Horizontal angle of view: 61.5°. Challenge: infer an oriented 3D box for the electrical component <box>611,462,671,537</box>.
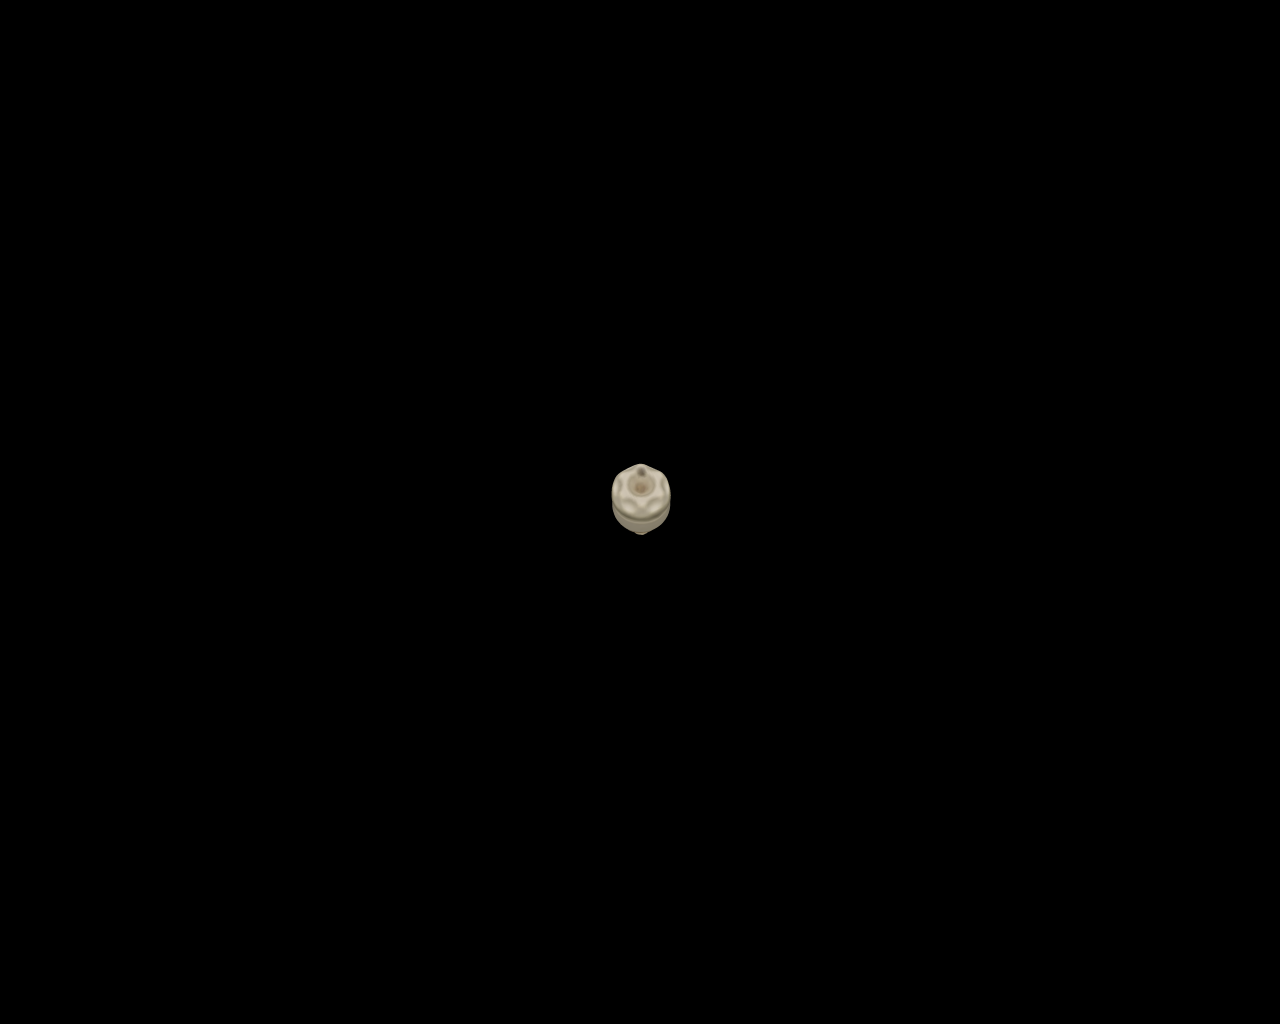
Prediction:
[{"bbox_3d":[0.001,-0.003,0.650,0.035,0.035,0.061,0,-27,0],"label":"electrical component"}]
